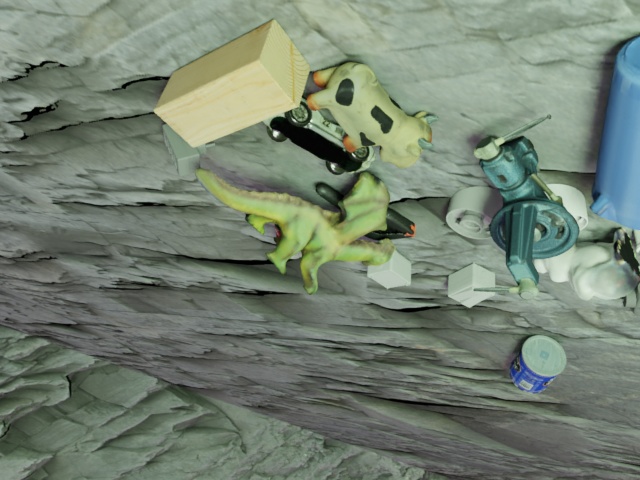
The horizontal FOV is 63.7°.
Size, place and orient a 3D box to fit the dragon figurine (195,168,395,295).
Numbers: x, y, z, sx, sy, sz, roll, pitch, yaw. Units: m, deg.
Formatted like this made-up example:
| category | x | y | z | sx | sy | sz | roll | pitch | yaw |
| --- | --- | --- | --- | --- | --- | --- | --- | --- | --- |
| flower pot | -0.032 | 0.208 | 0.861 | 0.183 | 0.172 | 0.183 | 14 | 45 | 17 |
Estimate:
| category | x | y | z | sx | sy | sz | roll | pitch | yaw |
| --- | --- | --- | --- | --- | --- | --- | --- | --- | --- |
| dragon figurine | 0.003 | -0.045 | 0.898 | 0.241 | 0.125 | 0.403 | -32 | 134 | 13 |

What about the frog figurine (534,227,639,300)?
| category | x | y | z | sx | sy | sz | roll | pitch | yaw |
| --- | --- | --- | --- | --- | --- | --- | --- | --- | --- |
| frog figurine | 0.463 | 0.050 | 0.904 | 0.157 | 0.140 | 0.121 | -24 | 115 | 41 |
